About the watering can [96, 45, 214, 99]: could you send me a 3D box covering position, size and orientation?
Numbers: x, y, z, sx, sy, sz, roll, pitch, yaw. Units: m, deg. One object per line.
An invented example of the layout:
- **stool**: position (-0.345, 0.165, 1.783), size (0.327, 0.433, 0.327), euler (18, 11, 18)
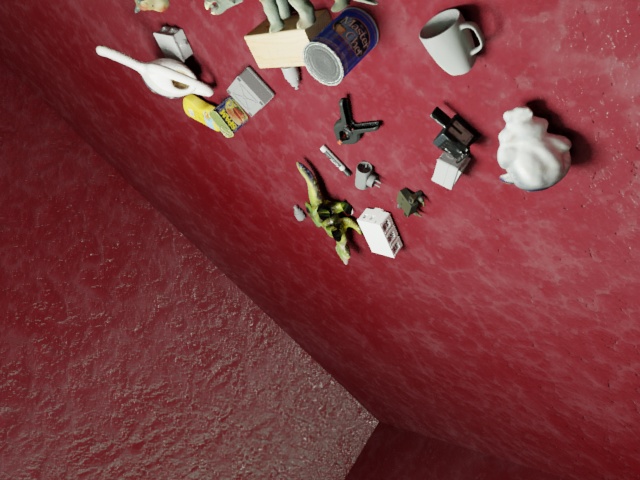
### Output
- **watering can**: position (-0.497, -0.508, 1.567), size (0.346, 0.104, 0.226), euler (15, -176, -26)

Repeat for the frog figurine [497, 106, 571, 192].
- **frog figurine**: position (0.413, -0.179, 0.996), size (0.137, 0.126, 0.156), euler (-6, 128, 12)

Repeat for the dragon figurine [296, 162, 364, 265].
- **dragon figurine**: position (0.005, -0.087, 1.734), size (0.407, 0.123, 0.242), euler (57, 159, -13)
